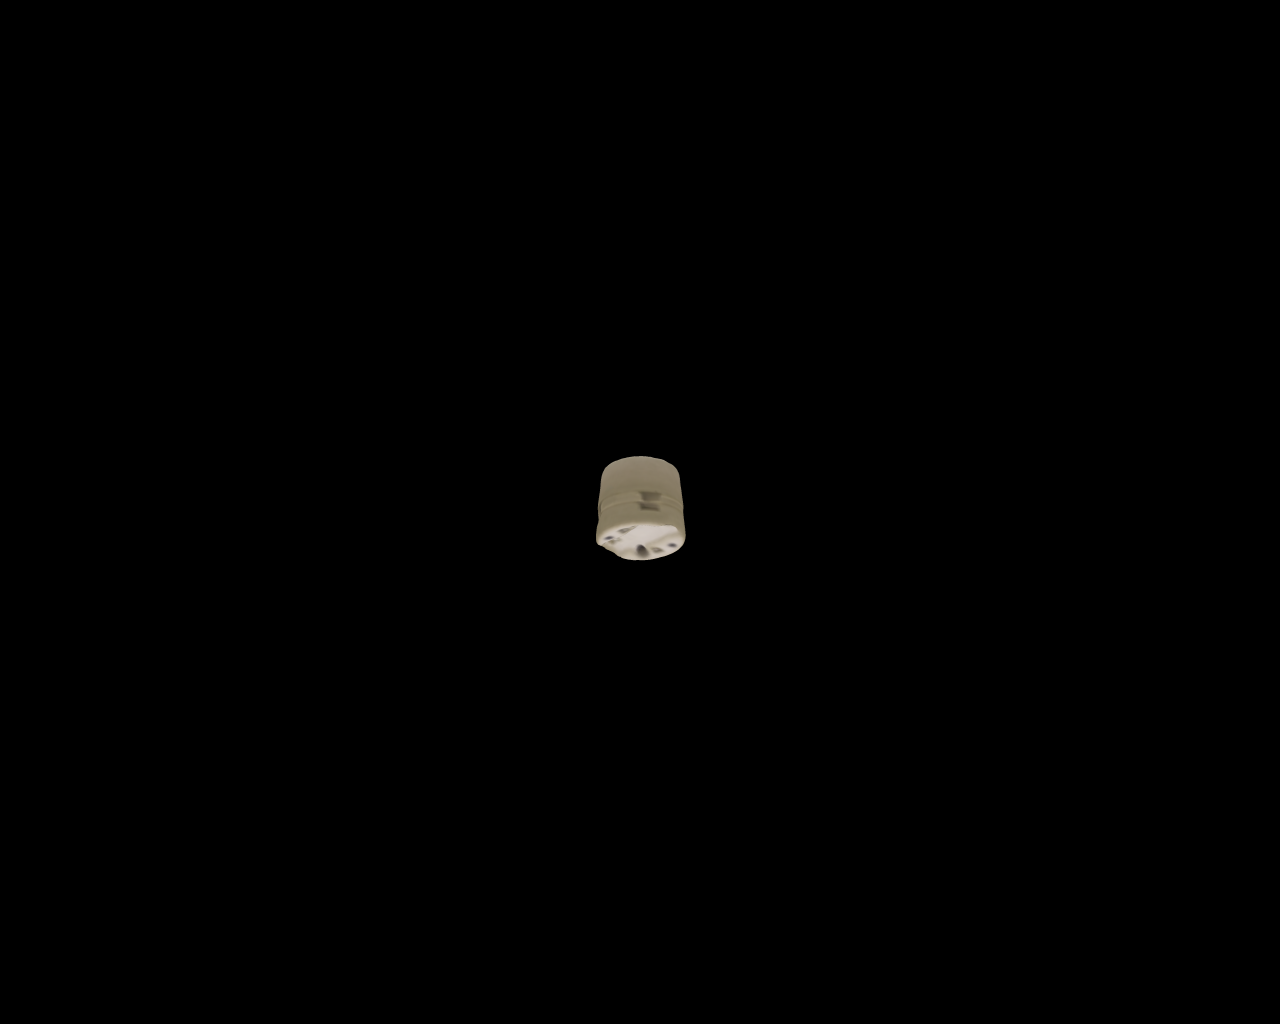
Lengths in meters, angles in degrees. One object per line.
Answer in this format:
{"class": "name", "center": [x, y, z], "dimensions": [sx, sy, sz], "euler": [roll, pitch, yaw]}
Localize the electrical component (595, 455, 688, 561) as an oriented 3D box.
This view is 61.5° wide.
{"class": "electrical component", "center": [0.001, -0.003, 0.650], "dimensions": [0.055, 0.047, 0.055], "euler": [0, -26, 0]}
